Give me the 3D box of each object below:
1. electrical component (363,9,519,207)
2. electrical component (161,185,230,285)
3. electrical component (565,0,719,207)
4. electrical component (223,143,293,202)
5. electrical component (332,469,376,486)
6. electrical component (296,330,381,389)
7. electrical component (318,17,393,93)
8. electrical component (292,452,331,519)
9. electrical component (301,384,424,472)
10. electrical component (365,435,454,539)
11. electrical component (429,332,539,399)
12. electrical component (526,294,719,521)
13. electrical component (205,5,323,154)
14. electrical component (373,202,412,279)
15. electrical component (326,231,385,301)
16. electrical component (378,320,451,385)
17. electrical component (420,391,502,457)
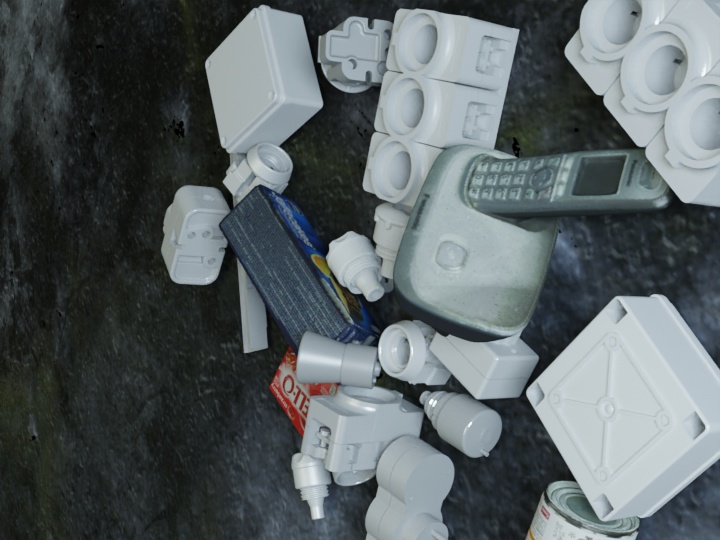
[{"bbox_3d":[0.059,-0.126,0.859,0.089,0.062,0.150,23,106,49],"label":"electrical component"},{"bbox_3d":[-0.175,-0.040,1.143,0.059,0.054,0.095,59,137,48],"label":"electrical component"},{"bbox_3d":[0.205,-0.122,0.676,0.089,0.062,0.150,-55,49,34],"label":"electrical component"},{"bbox_3d":[-0.098,-0.092,1.062,0.066,0.048,0.055,51,127,12],"label":"electrical component"},{"bbox_3d":[-0.009,0.160,0.946,0.040,0.040,0.046,-49,46,38],"label":"electrical component"},{"bbox_3d":[-0.016,0.076,0.880,0.065,0.044,0.044,8,96,8],"label":"electrical component"},{"bbox_3d":[-0.001,-0.185,0.933,0.057,0.078,0.058,180,93,-70],"label":"electrical component"},{"bbox_3d":[-0.043,0.197,0.989,0.035,0.035,0.061,-21,74,49],"label":"electrical component"},{"bbox_3d":[0.003,0.129,0.891,0.050,0.089,0.055,22,105,50],"label":"electrical component"},{"bbox_3d":[0.046,0.211,0.863,0.074,0.052,0.138,27,108,49],"label":"electrical component"},{"bbox_3d":[0.100,0.047,0.809,0.065,0.047,0.076,46,123,42],"label":"electrical component"},{"bbox_3d":[0.179,0.089,0.701,0.108,0.056,0.108,-54,49,35],"label":"electrical component"},{"bbox_3d":[-0.096,-0.184,1.060,0.109,0.056,0.108,-34,62,45],"label":"electrical component"},{"bbox_3d":[0.032,-0.024,0.902,0.048,0.048,0.062,37,123,46],"label":"electrical component"},{"bbox_3d":[0.000,0.000,0.940,0.043,0.043,0.062,-58,48,31],"label":"electrical component"},{"bbox_3d":[0.049,0.065,0.866,0.048,0.055,0.066,55,128,38],"label":"electrical component"},{"bbox_3d":[0.076,0.115,0.841,0.078,0.040,0.040,28,110,49],"label":"electrical component"}]
